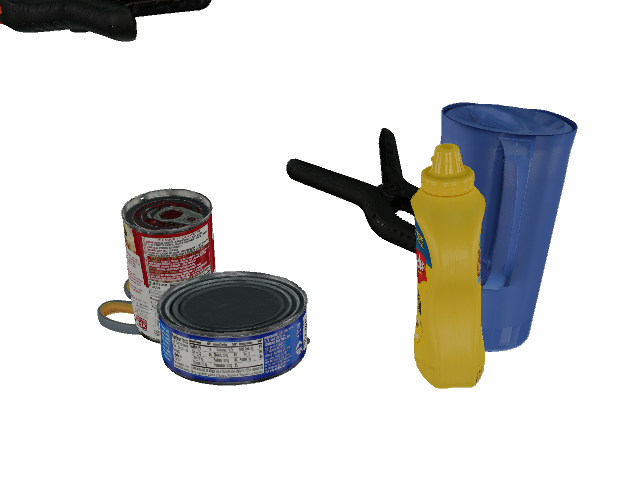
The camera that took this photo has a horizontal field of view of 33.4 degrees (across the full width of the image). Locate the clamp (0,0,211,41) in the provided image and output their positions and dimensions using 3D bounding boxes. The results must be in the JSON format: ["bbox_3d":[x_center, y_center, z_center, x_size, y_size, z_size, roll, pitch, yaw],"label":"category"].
[{"bbox_3d":[-0.171,-0.181,0.817,0.172,0.039,0.120,13,24,31],"label":"clamp"}]

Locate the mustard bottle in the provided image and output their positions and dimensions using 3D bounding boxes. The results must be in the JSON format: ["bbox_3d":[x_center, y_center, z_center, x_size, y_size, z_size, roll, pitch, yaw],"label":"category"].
[{"bbox_3d":[0.102,0.015,0.851,0.058,0.192,0.096,-2,25,3],"label":"mustard bottle"}]

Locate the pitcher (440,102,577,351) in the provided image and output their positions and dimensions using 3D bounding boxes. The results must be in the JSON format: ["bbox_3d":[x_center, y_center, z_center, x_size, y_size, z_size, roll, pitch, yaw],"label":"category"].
[{"bbox_3d":[0.175,-0.011,1.079,0.148,0.243,0.145,-13,27,-41],"label":"pitcher"}]

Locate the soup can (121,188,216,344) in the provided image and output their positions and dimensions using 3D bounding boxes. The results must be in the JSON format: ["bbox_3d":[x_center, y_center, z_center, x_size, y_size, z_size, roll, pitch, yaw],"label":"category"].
[{"bbox_3d":[-0.114,0.021,0.821,0.068,0.102,0.068,-1,29,0],"label":"soup can"}]

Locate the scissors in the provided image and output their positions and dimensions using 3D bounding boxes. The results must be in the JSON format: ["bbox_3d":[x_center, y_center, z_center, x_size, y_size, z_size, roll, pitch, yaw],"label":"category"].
[{"bbox_3d":[-0.112,0.066,1.031,0.201,0.016,0.096,2,33,-4],"label":"scissors"}]

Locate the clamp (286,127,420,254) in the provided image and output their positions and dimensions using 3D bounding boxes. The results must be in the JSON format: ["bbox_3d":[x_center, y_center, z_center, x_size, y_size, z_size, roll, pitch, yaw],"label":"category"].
[{"bbox_3d":[0.069,-0.051,1.265,0.164,0.036,0.210,-16,52,-29],"label":"clamp"}]

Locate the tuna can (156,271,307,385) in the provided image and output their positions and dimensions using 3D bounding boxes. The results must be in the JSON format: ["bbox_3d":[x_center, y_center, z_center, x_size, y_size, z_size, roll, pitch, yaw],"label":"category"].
[{"bbox_3d":[-0.050,0.049,0.611,0.086,0.034,0.086,-1,21,0],"label":"tuna can"}]
